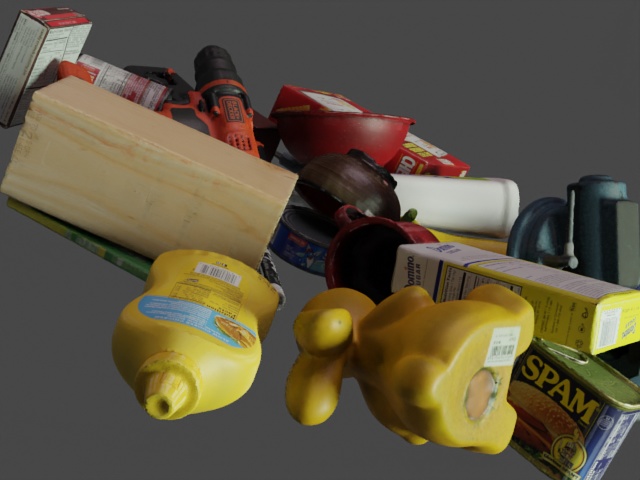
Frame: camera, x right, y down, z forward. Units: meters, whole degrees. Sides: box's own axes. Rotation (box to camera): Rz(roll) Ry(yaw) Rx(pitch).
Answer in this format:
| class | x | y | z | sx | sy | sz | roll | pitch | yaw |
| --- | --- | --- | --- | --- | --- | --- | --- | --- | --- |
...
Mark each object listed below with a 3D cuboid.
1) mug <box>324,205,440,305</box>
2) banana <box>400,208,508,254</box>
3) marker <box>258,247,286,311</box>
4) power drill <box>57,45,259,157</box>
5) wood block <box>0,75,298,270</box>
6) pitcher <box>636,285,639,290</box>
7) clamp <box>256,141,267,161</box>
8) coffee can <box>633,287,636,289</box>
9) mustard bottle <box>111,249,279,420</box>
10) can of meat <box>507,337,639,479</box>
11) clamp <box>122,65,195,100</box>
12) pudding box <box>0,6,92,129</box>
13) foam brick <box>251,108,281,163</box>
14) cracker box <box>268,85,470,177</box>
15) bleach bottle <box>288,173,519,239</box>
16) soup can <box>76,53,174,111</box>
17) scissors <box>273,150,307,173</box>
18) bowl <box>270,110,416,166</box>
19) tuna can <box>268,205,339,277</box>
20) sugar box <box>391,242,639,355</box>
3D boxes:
| class | x | y | z | sx | sy | sz | roll | pitch | yaw |
| --- | --- | --- | --- | --- | --- | --- | --- | --- | --- |
| mug | 0.055 | 0.016 | 0.953 | 0.117 | 0.093 | 0.081 | 50 | 21 | 16 |
| banana | 0.137 | 0.007 | 1.135 | 0.197 | 0.037 | 0.070 | 14 | -16 | -41 |
| marker | -0.047 | 0.026 | 0.922 | 0.020 | 0.020 | 0.121 | 18 | 19 | -18 |
| power drill | -0.158 | -0.130 | 1.033 | 0.187 | 0.057 | 0.184 | 0 | 47 | -19 |
| wood block | -0.132 | -0.044 | 0.852 | 0.206 | 0.090 | 0.090 | 24 | 17 | -2 |
| pitcher | 0.391 | 0.132 | 1.011 | 0.243 | 0.149 | 0.145 | 34 | 8 | 14 |
| clamp | -0.113 | -0.077 | 1.093 | 0.120 | 0.039 | 0.171 | 31 | 22 | 5 |
| coffee can | 0.383 | 0.075 | 1.170 | 0.103 | 0.103 | 0.140 | 31 | 20 | 19 |
| mustard bottle | -0.085 | 0.066 | 0.707 | 0.096 | 0.058 | 0.191 | 21 | 19 | -2 |
| can of meat | 0.187 | 0.130 | 0.818 | 0.057 | 0.084 | 0.102 | 2 | 28 | -47 |
| clamp | -0.188 | -0.168 | 1.245 | 0.164 | 0.036 | 0.210 | 23 | 17 | 4 |
| pudding box | -0.273 | -0.168 | 1.027 | 0.039 | 0.114 | 0.090 | 30 | 19 | 7 |
| foam brick | -0.090 | -0.121 | 1.217 | 0.078 | 0.051 | 0.052 | 36 | 21 | 32 |
| cracker box | 0.060 | -0.114 | 1.333 | 0.214 | 0.072 | 0.164 | 32 | 15 | 21 |
| bleach bottle | 0.083 | -0.045 | 1.154 | 0.250 | 0.068 | 0.103 | 5 | 0 | -24 |
| soup can | -0.212 | -0.145 | 1.109 | 0.102 | 0.068 | 0.068 | 22 | 19 | -4 |
| scissors | -0.020 | -0.088 | 1.265 | 0.096 | 0.016 | 0.202 | 6 | 26 | -46 |
| bowl | 0.024 | -0.108 | 1.172 | 0.162 | 0.055 | 0.162 | 3 | 2 | 0 |
| tuna can | -0.007 | 0.001 | 1.012 | 0.086 | 0.034 | 0.086 | 21 | 19 | -8 |
| sugar box | 0.153 | 0.042 | 0.833 | 0.177 | 0.048 | 0.093 | 13 | 10 | 37 |
